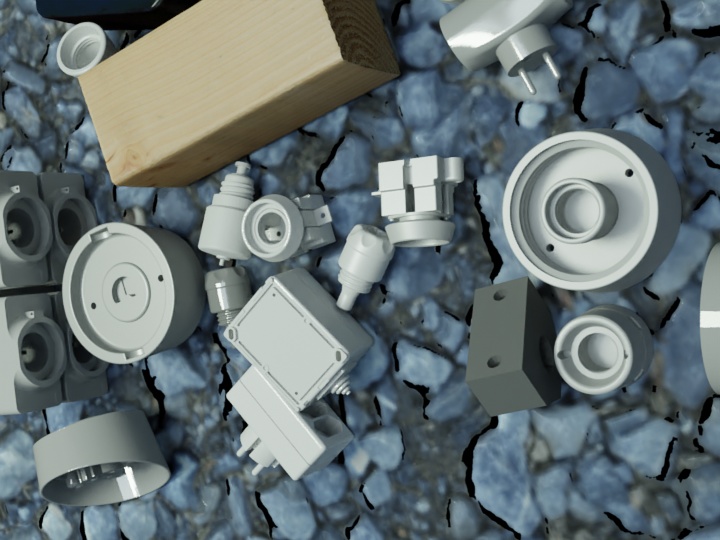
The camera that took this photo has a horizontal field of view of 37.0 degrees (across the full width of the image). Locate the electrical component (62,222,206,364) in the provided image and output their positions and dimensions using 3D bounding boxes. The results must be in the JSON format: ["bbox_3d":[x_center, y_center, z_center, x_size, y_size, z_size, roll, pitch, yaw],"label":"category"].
[{"bbox_3d":[-0.171,0.016,0.842,0.108,0.060,0.108,2,94,27],"label":"electrical component"}]

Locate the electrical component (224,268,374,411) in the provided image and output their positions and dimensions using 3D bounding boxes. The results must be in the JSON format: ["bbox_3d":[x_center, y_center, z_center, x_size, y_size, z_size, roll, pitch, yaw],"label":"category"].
[{"bbox_3d":[-0.037,0.053,0.780,0.096,0.061,0.061,45,112,10],"label":"electrical component"}]

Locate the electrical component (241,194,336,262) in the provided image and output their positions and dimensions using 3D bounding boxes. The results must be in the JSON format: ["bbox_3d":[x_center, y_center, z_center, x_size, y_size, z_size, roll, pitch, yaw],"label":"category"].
[{"bbox_3d":[-0.054,-0.031,0.783,0.066,0.055,0.048,-20,84,27],"label":"electrical component"}]

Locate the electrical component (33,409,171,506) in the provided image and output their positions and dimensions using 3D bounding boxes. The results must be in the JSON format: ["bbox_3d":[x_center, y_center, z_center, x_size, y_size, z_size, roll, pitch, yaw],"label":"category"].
[{"bbox_3d":[-0.206,0.151,0.850,0.099,0.099,0.064,-28,74,26],"label":"electrical component"}]

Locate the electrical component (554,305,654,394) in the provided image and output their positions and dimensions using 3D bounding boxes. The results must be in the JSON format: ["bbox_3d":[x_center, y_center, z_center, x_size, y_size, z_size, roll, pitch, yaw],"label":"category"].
[{"bbox_3d":[0.154,0.051,0.685,0.055,0.047,0.055,2,94,27],"label":"electrical component"}]

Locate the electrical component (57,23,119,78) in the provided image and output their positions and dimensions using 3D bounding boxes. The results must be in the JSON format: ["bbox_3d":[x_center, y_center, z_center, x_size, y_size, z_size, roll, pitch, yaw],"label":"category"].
[{"bbox_3d":[-0.201,-0.160,0.845,0.044,0.065,0.044,-6,72,20],"label":"electrical component"}]

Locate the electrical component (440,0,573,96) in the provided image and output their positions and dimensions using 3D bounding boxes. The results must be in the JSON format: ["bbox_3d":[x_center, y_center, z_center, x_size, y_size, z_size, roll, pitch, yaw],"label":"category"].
[{"bbox_3d":[0.104,-0.153,0.702,0.077,0.043,0.079,-32,79,25],"label":"electrical component"}]

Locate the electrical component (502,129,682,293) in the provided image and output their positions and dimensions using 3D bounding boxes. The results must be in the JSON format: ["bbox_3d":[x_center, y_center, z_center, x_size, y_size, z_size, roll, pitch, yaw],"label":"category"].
[{"bbox_3d":[0.142,-0.037,0.679,0.108,0.060,0.108,2,94,27],"label":"electrical component"}]

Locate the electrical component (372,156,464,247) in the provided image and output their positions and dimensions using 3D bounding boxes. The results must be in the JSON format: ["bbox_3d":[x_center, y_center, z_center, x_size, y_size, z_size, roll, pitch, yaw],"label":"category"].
[{"bbox_3d":[0.041,-0.046,0.740,0.066,0.048,0.055,-5,83,27],"label":"electrical component"}]

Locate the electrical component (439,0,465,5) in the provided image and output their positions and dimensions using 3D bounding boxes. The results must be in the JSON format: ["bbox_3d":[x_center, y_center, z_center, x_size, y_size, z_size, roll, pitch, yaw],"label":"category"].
[{"bbox_3d":[0.058,-0.209,0.720,0.055,0.047,0.055,2,94,27],"label":"electrical component"}]

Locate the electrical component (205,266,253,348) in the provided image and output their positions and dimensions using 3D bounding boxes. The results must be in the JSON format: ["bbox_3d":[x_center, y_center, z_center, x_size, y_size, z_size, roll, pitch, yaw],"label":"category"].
[{"bbox_3d":[-0.097,0.029,0.820,0.035,0.035,0.061,-10,90,27],"label":"electrical component"}]

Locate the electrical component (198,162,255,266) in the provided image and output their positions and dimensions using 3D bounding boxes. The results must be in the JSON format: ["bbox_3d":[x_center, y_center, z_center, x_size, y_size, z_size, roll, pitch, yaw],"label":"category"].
[{"bbox_3d":[-0.096,-0.043,0.813,0.040,0.040,0.078,8,82,27],"label":"electrical component"}]

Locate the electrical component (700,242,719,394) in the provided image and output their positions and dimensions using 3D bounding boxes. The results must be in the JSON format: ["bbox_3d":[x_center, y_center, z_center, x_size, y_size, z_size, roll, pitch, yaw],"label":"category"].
[{"bbox_3d":[0.234,0.028,0.618,0.064,0.099,0.099,0,93,33],"label":"electrical component"}]

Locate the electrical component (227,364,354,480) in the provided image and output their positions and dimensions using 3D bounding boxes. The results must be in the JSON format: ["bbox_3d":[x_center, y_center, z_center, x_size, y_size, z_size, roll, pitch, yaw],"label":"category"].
[{"bbox_3d":[-0.063,0.121,0.800,0.083,0.047,0.075,48,112,17],"label":"electrical component"}]

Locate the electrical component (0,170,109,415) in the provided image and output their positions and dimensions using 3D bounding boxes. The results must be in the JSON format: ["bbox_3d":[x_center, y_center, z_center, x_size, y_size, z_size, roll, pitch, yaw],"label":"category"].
[{"bbox_3d":[-0.263,0.016,0.864,0.060,0.105,0.186,-7,90,27],"label":"electrical component"}]

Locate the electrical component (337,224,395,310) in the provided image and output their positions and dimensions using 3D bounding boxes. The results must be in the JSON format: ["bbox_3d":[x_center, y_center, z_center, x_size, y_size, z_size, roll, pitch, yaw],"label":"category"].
[{"bbox_3d":[0.000,0.000,0.769,0.035,0.035,0.061,31,109,22],"label":"electrical component"}]
